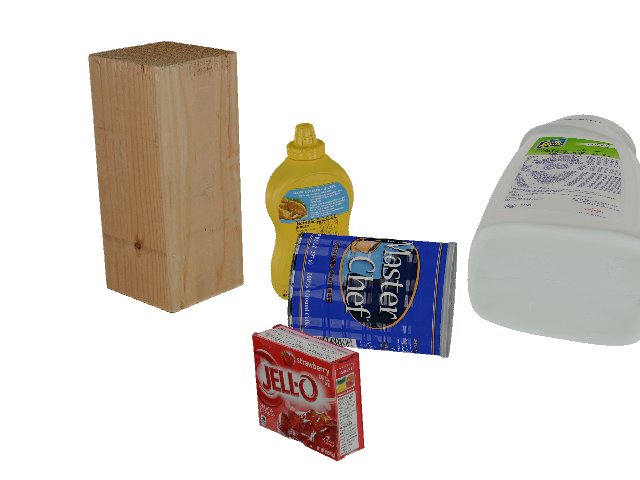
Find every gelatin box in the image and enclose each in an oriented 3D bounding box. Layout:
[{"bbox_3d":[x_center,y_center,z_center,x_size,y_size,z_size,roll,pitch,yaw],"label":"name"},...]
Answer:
[{"bbox_3d":[-0.010,0.106,0.756,0.030,0.073,0.089,-17,21,-39],"label":"gelatin box"}]

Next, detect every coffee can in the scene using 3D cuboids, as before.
[{"bbox_3d":[0.049,0.048,0.957,0.140,0.103,0.102,4,1,9],"label":"coffee can"}]

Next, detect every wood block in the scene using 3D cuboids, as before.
[{"bbox_3d":[-0.129,-0.057,0.906,0.091,0.206,0.090,16,26,37],"label":"wood block"}]

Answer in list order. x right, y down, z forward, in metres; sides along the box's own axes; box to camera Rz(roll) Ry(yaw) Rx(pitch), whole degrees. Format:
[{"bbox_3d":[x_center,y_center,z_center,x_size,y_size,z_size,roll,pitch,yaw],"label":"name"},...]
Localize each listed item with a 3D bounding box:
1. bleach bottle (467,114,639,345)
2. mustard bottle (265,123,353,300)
[{"bbox_3d":[0.162,-0.026,0.658,0.103,0.068,0.250,8,26,17],"label":"bleach bottle"},{"bbox_3d":[-0.011,-0.034,1.161,0.096,0.192,0.058,-10,24,-14],"label":"mustard bottle"}]
